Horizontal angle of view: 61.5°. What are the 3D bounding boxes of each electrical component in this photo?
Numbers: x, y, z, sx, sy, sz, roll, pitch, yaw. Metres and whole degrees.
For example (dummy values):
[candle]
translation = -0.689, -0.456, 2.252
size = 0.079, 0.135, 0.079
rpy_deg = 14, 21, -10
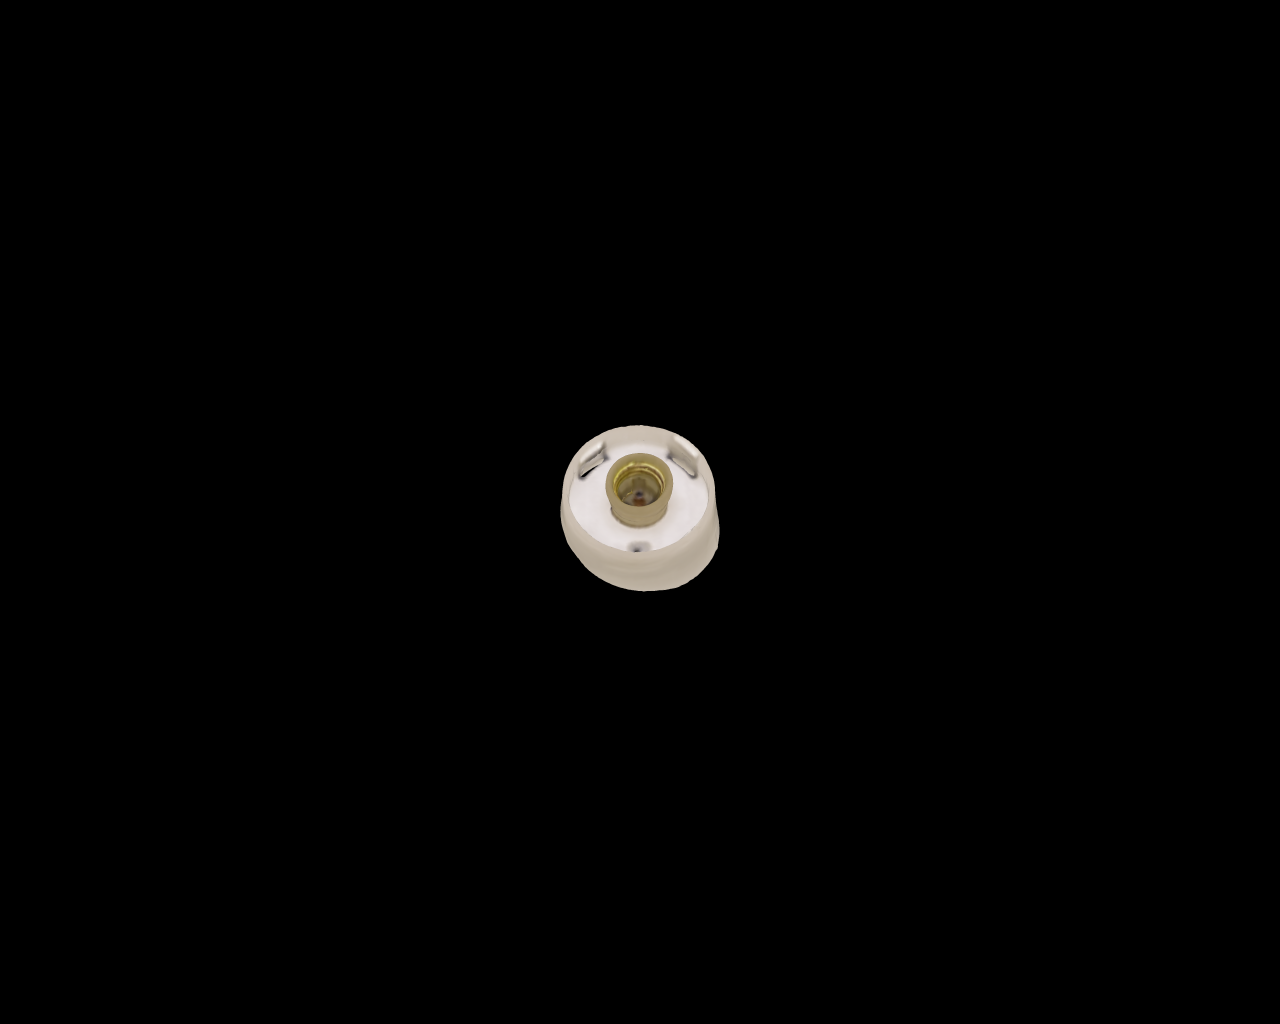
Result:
[electrical component]
translation = 0.001, -0.003, 0.650
size = 0.099, 0.099, 0.064
rpy_deg = 0, -32, 0
